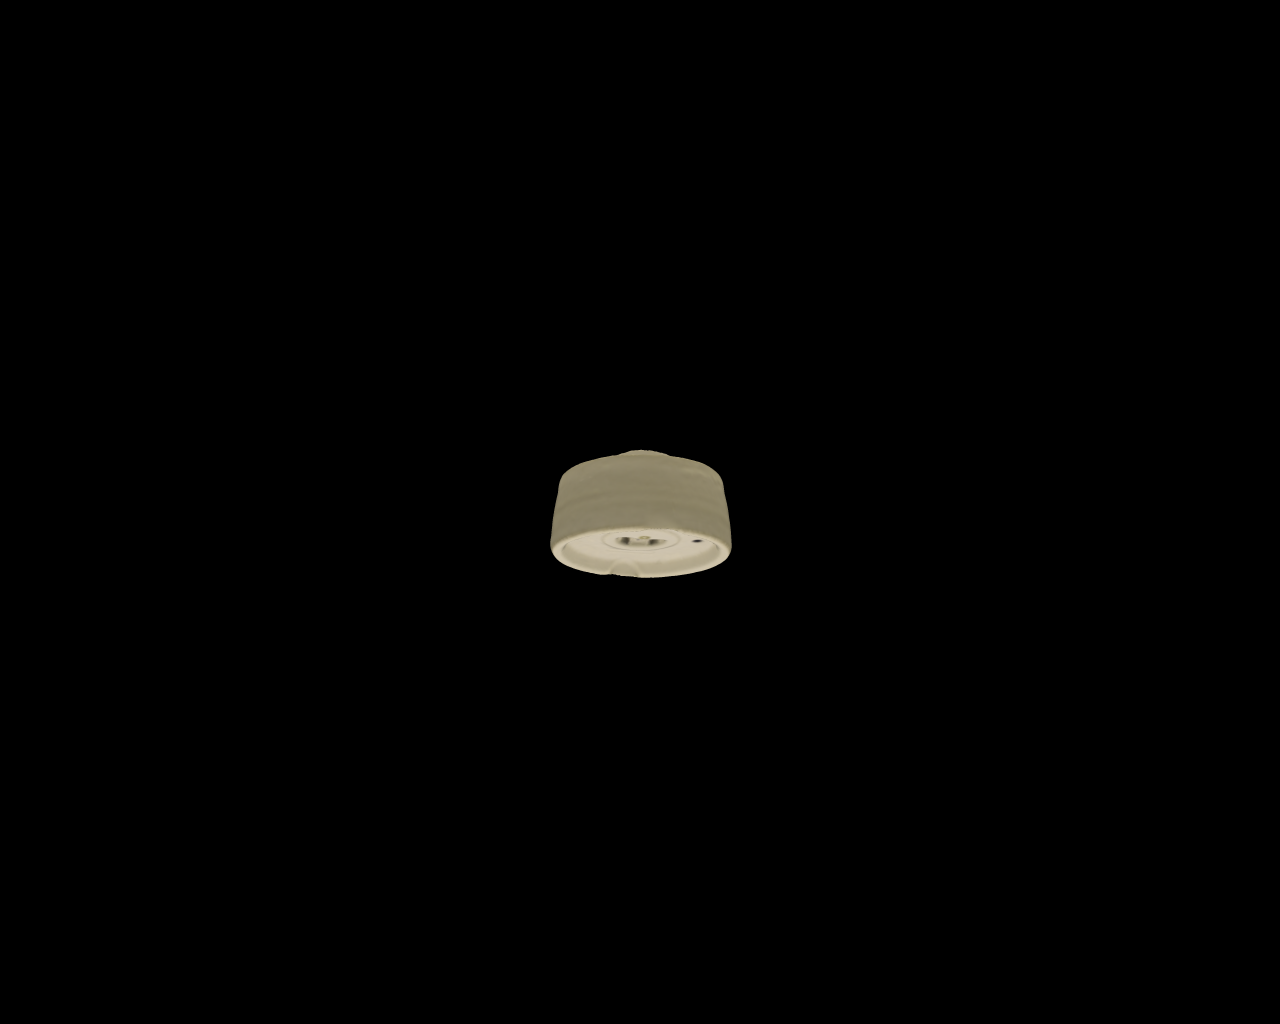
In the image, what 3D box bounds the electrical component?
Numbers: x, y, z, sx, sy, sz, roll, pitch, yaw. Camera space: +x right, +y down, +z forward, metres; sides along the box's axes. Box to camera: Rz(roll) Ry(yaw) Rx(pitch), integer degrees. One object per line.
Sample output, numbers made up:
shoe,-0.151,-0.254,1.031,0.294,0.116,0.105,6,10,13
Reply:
electrical component,0.001,-0.003,0.650,0.108,0.060,0.108,0,-18,0
